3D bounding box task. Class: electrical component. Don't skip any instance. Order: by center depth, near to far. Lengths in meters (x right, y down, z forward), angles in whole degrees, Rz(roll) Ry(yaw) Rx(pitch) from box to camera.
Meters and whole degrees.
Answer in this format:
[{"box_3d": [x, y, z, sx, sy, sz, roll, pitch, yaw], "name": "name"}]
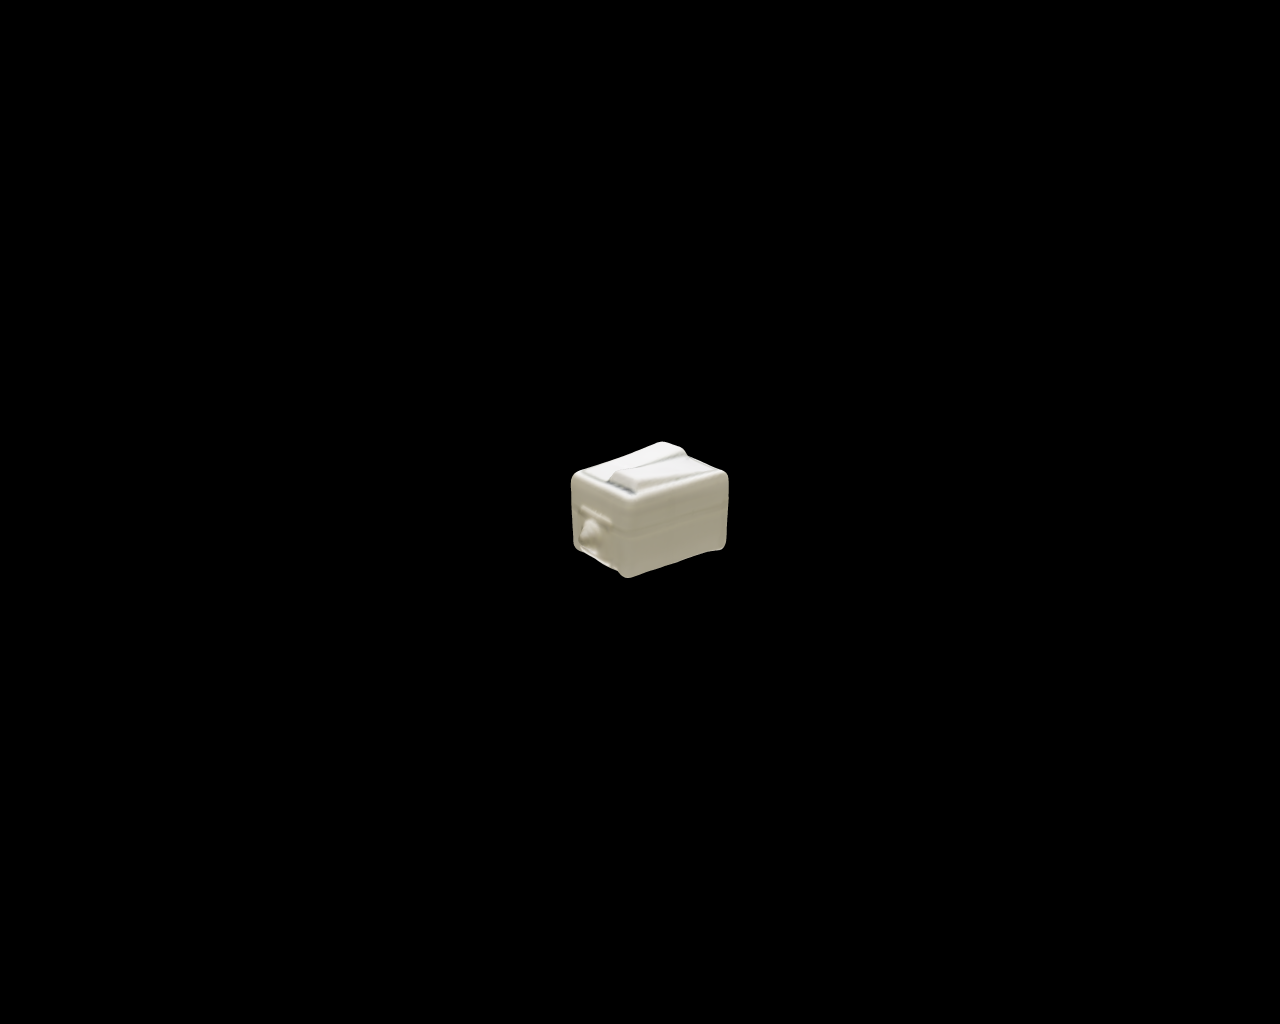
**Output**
[{"box_3d": [0.001, -0.003, 0.650, 0.096, 0.061, 0.062, -16, 27, -34], "name": "electrical component"}]
